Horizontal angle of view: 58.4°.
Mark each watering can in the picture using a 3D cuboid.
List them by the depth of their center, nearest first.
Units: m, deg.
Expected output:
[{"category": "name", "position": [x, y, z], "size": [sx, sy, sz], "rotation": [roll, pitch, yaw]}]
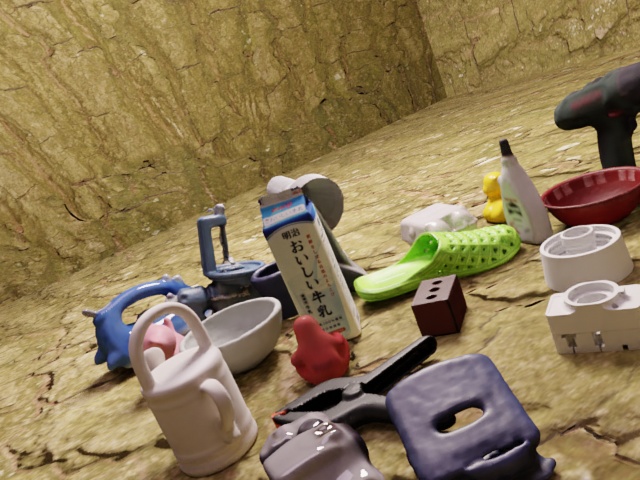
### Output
[{"category": "watering can", "position": [-0.161, 0.165, 0.669], "size": [0.172, 0.194, 0.101], "rotation": [-14, 17, 30]}]

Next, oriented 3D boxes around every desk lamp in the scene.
[{"category": "desk lamp", "position": [-0.028, -0.032, 1.160], "size": [0.118, 0.214, 0.202], "rotation": [-29, 16, -24]}]

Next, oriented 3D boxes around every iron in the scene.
[{"category": "iron", "position": [-0.324, 0.141, 1.112], "size": [0.259, 0.141, 0.118], "rotation": [-32, 17, -35]}]

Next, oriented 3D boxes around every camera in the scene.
[{"category": "camera", "position": [-0.023, 0.215, 0.472], "size": [0.137, 0.101, 0.142], "rotation": [-27, 15, -20]}]

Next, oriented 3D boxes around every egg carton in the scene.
[{"category": "egg carton", "position": [0.213, -0.018, 1.044], "size": [0.107, 0.069, 0.150], "rotation": [-26, 15, -15]}]

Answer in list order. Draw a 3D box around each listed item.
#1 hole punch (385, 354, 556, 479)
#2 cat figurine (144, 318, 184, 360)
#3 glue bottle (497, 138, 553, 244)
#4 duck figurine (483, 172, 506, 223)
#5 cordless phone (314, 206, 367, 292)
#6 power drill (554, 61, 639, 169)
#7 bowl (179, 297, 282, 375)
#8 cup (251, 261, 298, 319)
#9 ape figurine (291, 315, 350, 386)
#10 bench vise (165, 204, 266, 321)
[{"category": "hole punch", "position": [0.122, 0.160, 0.478], "size": [0.108, 0.091, 0.101], "rotation": [-23, 14, -4]}, {"category": "cat figurine", "position": [-0.259, 0.172, 0.949], "size": [0.067, 0.118, 0.128], "rotation": [-20, 14, 7]}, {"category": "glue bottle", "position": [0.313, -0.079, 0.908], "size": [0.037, 0.173, 0.078], "rotation": [-26, 15, -15]}, {"category": "duck figurine", "position": [0.336, -0.085, 1.074], "size": [0.077, 0.086, 0.104], "rotation": [-21, 14, 6]}, {"category": "cordless phone", "position": [0.009, 0.004, 1.031], "size": [0.094, 0.185, 0.147], "rotation": [-24, 14, -8]}, {"category": "power drill", "position": [0.494, -0.177, 0.924], "size": [0.076, 0.208, 0.229], "rotation": [-29, 16, -24]}, {"category": "bowl", "position": [-0.126, 0.159, 0.886], "size": [0.167, 0.075, 0.167], "rotation": [-21, 14, 6]}, {"category": "cup", "position": [-0.071, 0.089, 1.021], "size": [0.092, 0.095, 0.117], "rotation": [-29, 16, -25]}, {"category": "ape figurine", "position": [-0.005, 0.138, 0.746], "size": [0.077, 0.092, 0.076], "rotation": [-21, 14, 5]}, {"category": "bench vise", "position": [-0.195, 0.057, 1.071], "size": [0.208, 0.220, 0.121], "rotation": [-32, 17, -34]}]
